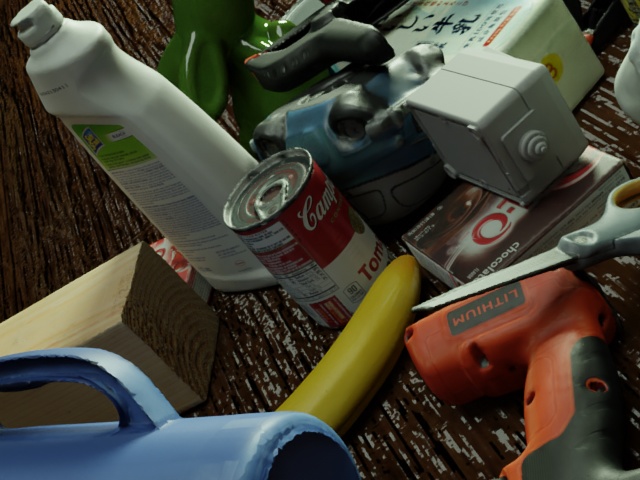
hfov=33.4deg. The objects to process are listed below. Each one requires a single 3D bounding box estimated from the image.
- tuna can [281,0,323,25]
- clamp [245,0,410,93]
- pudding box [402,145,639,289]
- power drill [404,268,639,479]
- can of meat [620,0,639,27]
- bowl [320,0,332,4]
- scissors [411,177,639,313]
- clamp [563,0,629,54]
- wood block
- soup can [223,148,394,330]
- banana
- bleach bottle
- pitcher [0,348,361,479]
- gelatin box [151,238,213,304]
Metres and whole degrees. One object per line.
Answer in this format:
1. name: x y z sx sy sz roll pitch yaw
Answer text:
1. tuna can: 0.001 -0.210 1.021 0.086 0.033 0.086 -30 31 20
2. clamp: 0.023 -0.157 0.763 0.164 0.036 0.210 -49 21 -29
3. pudding box: 0.116 -0.012 0.619 0.113 0.039 0.090 -43 30 -4
4. power drill: 0.083 0.106 0.486 0.185 0.057 0.187 -26 35 19
5. can of meat: 0.222 -0.167 0.656 0.057 0.084 0.102 -44 29 -6
6. bowl: 0.052 -0.219 0.866 0.162 0.161 0.055 -7 85 45
7. scissors: 0.143 0.007 0.498 0.096 0.016 0.201 18 33 41
8. clamp: 0.197 -0.207 0.711 0.120 0.171 0.039 -2 22 -9
9. wood block: -0.183 0.099 0.770 0.206 0.090 0.090 -29 31 22
10. soup can: -0.004 0.001 0.679 0.069 0.102 0.068 -29 31 20
11. banana: 0.001 0.086 0.625 0.197 0.037 0.070 -46 31 -9
12. bleach bottle: -0.111 -0.067 0.742 0.103 0.250 0.068 -12 41 41
13. pitcher: -0.102 0.145 0.561 0.243 0.149 0.145 -13 45 33
14. gelatin box: -0.117 0.031 0.844 0.073 0.030 0.089 -24 34 28
